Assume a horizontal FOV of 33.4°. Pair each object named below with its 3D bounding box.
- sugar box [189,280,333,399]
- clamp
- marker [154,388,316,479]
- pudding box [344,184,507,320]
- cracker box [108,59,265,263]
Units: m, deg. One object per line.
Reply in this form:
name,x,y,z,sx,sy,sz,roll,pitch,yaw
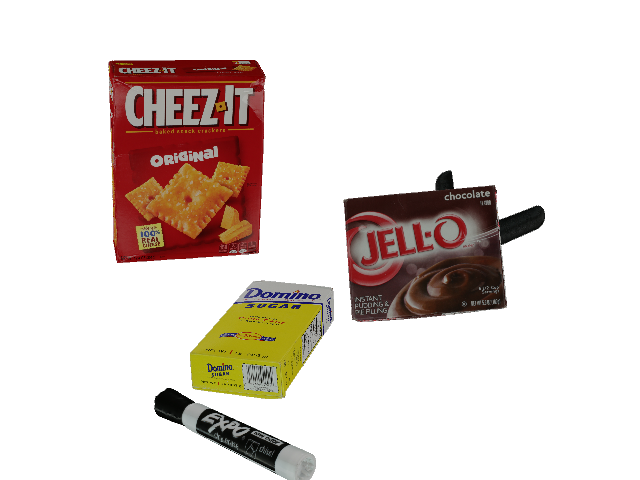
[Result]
sugar box,-0.054,0.094,1.064,0.093,0.048,0.176,5,25,15
clamp,0.134,-0.005,1.079,0.120,0.039,0.171,28,52,32
marker,-0.054,0.113,0.627,0.121,0.020,0.020,17,10,37
pudding box,0.076,0.011,0.779,0.113,0.090,0.039,-5,-8,6
cracker box,-0.147,-0.086,1.173,0.164,0.214,0.072,-3,25,-14
